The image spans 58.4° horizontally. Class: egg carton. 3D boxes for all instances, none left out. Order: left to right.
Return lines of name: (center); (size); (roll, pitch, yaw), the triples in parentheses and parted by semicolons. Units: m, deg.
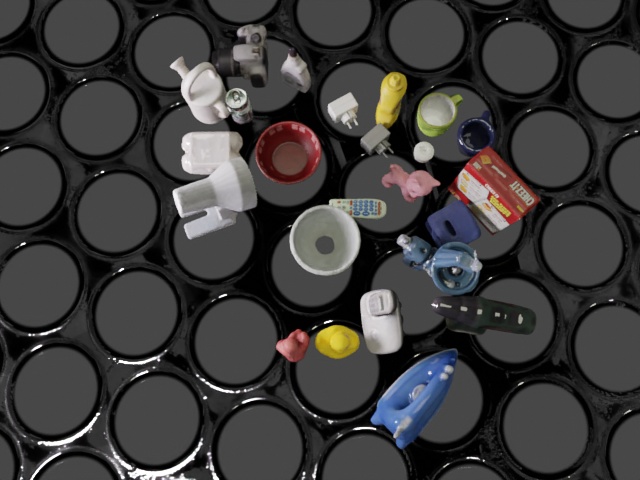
egg carton: (-0.263, -0.213, 1.406); (0.150, 0.069, 0.107); (-2, 80, 0)

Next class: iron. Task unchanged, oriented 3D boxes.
iron: (0.233, 0.340, 1.273); (0.118, 0.141, 0.258); (41, 83, 7)

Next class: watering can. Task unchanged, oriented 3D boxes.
watering can: (-0.285, -0.363, 1.368); (0.172, 0.194, 0.101); (23, 81, 4)

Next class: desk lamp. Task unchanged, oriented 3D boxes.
desk lamp: (-0.240, -0.092, 1.312); (0.203, 0.213, 0.118); (-22, 81, -3)

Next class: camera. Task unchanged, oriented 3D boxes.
camera: (-0.200, -0.465, 1.433); (0.137, 0.101, 0.143); (-2, 80, 0)

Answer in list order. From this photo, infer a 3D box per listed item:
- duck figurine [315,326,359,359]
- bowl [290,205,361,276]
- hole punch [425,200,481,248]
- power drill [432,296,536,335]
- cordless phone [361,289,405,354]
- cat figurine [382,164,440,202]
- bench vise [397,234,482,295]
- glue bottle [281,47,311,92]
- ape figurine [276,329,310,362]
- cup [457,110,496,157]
duck figurine: (0.040, 0.235, 1.319); (0.104, 0.086, 0.077); (0, 80, 0)
bowl: (0.013, 0.005, 1.365); (0.167, 0.075, 0.167); (0, 80, 0)
hole punch: (0.315, -0.026, 1.361); (0.101, 0.091, 0.108); (-28, 81, -4)
power drill: (0.345, 0.167, 1.268); (0.229, 0.208, 0.076); (8, 80, 2)
cordless phone: (0.145, 0.180, 1.278); (0.094, 0.185, 0.147); (-9, 80, -1)
cat figurine: (0.217, -0.143, 1.368); (0.127, 0.118, 0.067); (32, 82, 6)
bench vise: (0.271, 0.054, 1.282); (0.207, 0.220, 0.121); (11, 80, 2)
glue bottle: (-0.061, -0.420, 1.388); (0.078, 0.173, 0.037); (30, 82, 6)
ape figurine: (-0.062, 0.243, 1.315); (0.078, 0.092, 0.076); (-2, 80, 0)
cup: (0.377, -0.253, 1.398); (0.091, 0.095, 0.118); (24, 81, 4)
